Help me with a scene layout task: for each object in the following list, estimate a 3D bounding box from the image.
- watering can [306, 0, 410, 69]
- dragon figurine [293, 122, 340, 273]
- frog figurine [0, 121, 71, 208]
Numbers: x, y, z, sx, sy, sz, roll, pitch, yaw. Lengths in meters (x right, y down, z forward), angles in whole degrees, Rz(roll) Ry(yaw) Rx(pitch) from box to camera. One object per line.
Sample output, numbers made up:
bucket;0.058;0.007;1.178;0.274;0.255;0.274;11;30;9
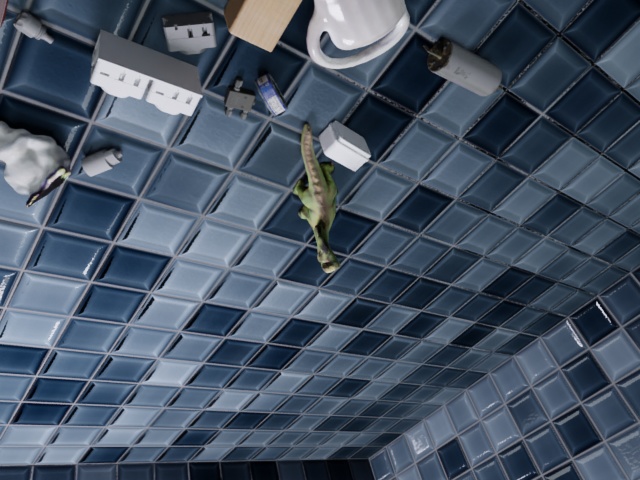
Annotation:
watering can;0.116;-0.465;0.970;0.346;0.106;0.220;-30;140;7
dragon figurine;0.004;-0.064;1.268;0.122;0.248;0.401;-13;142;1
frog figurine;-0.595;-0.167;1.041;0.135;0.125;0.158;-36;101;31
